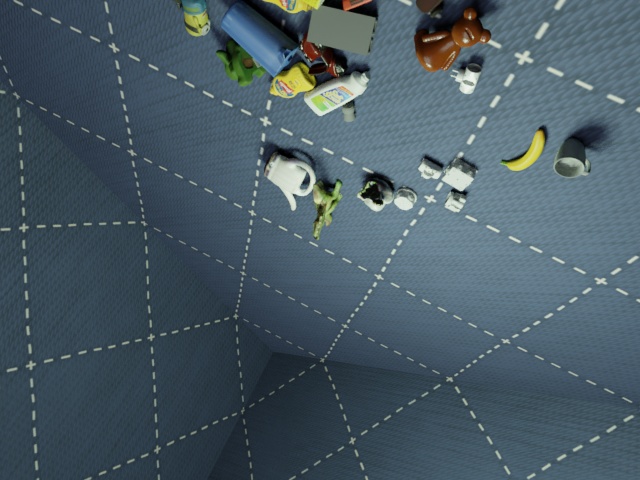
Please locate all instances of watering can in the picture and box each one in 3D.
[{"bbox_3d":[-0.143,-0.252,2.198,0.224,0.106,0.341,32,148,-3],"label":"watering can"}]

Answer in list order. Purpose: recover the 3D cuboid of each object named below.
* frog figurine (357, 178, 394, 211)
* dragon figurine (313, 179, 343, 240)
[{"bbox_3d":[0.230,-0.178,2.045,0.137,0.123,0.159,2,176,23],"label":"frog figurine"},{"bbox_3d":[0.007,-0.109,2.162,0.122,0.248,0.400,13,143,13],"label":"dragon figurine"}]
